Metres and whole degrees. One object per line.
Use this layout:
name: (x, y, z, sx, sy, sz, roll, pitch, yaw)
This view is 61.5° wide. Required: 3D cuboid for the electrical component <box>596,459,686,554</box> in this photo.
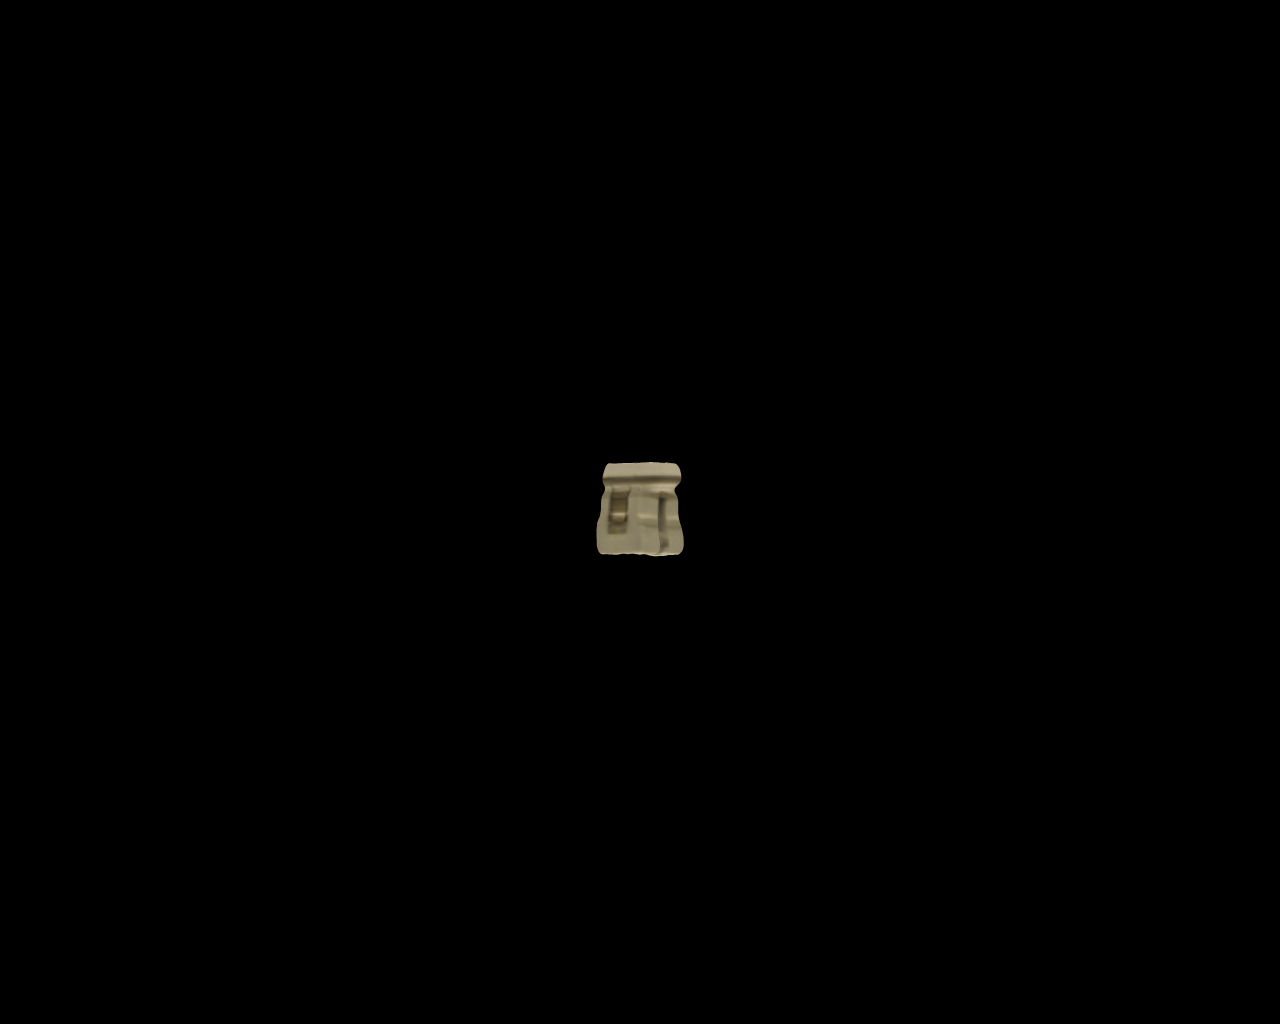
electrical component: (0.001, -0.003, 0.650, 0.048, 0.055, 0.066, -2, -3, 36)
